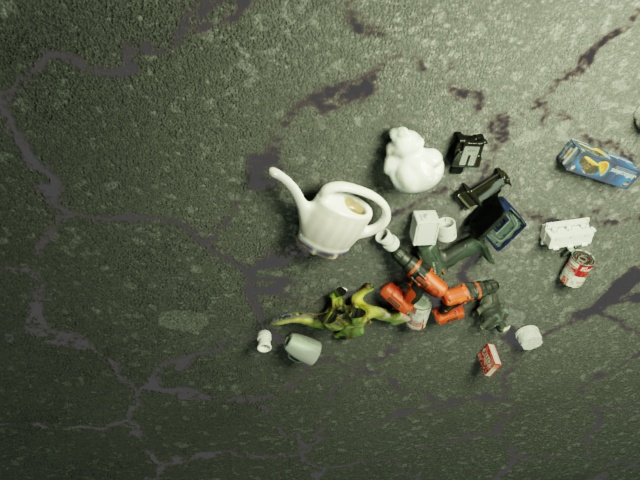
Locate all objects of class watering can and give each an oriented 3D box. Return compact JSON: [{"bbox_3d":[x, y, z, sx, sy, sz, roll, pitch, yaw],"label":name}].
[{"bbox_3d":[0.004,-0.064,1.277,0.346,0.106,0.220,15,129,-21],"label":"watering can"}]

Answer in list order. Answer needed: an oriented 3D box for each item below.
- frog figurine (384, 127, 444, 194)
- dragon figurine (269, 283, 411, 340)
[{"bbox_3d":[0.215,-0.186,1.192,0.137,0.125,0.156,1,147,18],"label":"frog figurine"},{"bbox_3d":[0.070,0.255,1.580,0.410,0.125,0.237,-11,140,5],"label":"dragon figurine"}]
